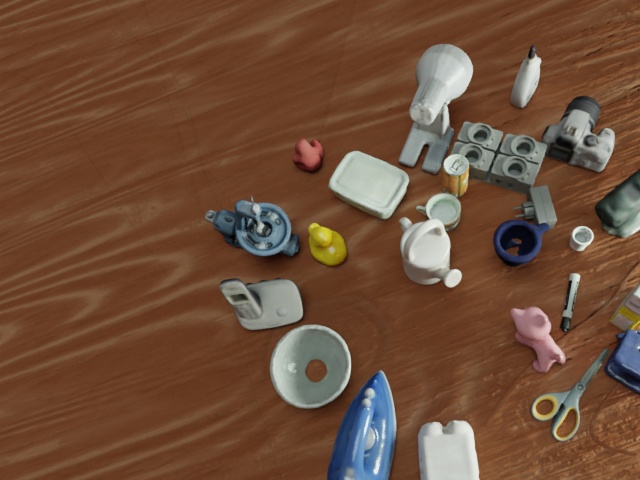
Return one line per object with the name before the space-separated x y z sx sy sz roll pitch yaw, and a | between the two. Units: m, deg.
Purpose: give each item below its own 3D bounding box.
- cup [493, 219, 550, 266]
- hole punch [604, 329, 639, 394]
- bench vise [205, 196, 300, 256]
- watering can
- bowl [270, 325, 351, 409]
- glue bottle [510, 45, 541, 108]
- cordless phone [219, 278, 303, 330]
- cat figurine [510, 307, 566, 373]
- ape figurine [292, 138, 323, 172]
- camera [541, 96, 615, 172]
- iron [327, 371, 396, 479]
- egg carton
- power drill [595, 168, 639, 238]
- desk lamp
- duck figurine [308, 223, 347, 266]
cup | 0.409 0.009 1.170 0.118 0.095 0.091 -29 66 0
hole punch | 0.593 0.221 1.050 0.108 0.091 0.101 31 78 21
bench vise | -0.163 -0.028 1.236 0.207 0.220 0.121 -3 68 11
watering can | 0.217 0.019 1.151 0.172 0.194 0.101 30 78 21
bowl | -0.013 0.261 1.170 0.167 0.075 0.167 -4 68 10
glue bottle | 0.460 -0.370 1.265 0.037 0.173 0.078 31 78 21
cordless phone | -0.121 0.119 1.188 0.147 0.185 0.094 -14 67 7
cat figurine | 0.417 0.181 1.088 0.067 0.118 0.127 -30 66 -1
ape figurine | -0.033 -0.207 1.349 0.078 0.092 0.076 -21 66 3
camera | 0.567 -0.240 1.231 0.143 0.101 0.137 24 76 20
iron | 0.080 0.363 1.074 0.118 0.142 0.258 9 71 15
egg carton | 0.237 0.415 1.060 0.107 0.069 0.150 -8 68 9
power drill | 0.625 -0.091 1.102 0.229 0.209 0.075 -35 66 -3
desk lamp | 0.249 -0.287 1.254 0.117 0.214 0.203 18 74 18
duck figurine | 0.012 0.005 1.260 0.077 0.086 0.104 -40 66 -5
